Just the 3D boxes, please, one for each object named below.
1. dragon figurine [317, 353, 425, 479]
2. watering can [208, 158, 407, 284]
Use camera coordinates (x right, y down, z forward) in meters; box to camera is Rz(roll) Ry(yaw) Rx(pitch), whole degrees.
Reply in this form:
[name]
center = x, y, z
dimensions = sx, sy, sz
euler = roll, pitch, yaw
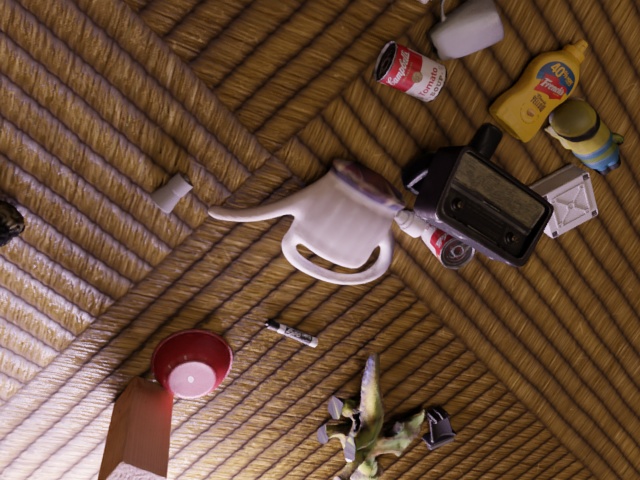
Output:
[dragon figurine]
center = 0.138, 0.420, 1.175
dimensions = 0.242, 0.124, 0.404
euler = 6, 117, -35
[watering can]
center = 0.003, -0.045, 0.900
dimensions = 0.345, 0.106, 0.222
euler = 27, 105, -23
